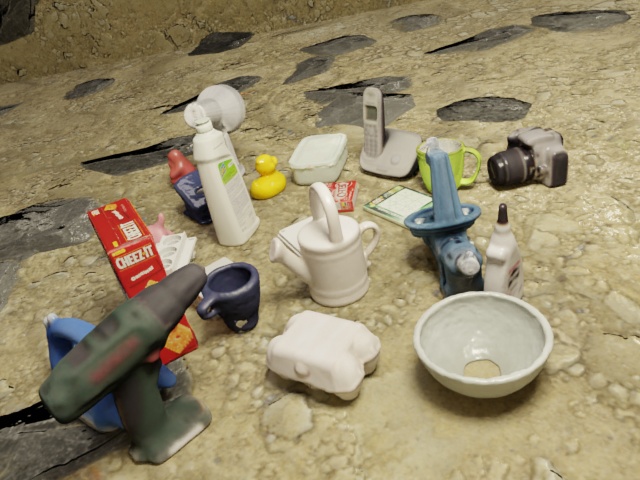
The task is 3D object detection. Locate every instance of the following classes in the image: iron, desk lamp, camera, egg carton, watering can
[{"bbox_3d":[-0.331,0.163,0.813,0.257,0.142,0.119,12,39,34],"label":"iron"},{"bbox_3d":[-0.248,-0.246,1.364,0.117,0.214,0.203,-3,33,15],"label":"desk lamp"},{"bbox_3d":[0.395,-0.166,1.123,0.137,0.101,0.143,-14,32,-3],"label":"camera"},{"bbox_3d":[0.003,0.155,0.778,0.149,0.069,0.107,9,38,31],"label":"egg carton"},{"bbox_3d":[0.009,0.004,0.897,0.173,0.194,0.100,-32,36,-28],"label":"watering can"}]

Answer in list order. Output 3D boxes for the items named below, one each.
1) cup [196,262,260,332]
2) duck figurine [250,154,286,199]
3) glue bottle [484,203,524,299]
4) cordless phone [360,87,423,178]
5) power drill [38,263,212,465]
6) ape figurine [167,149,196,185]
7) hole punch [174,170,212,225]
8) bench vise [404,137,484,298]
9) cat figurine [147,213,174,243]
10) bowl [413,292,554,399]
[{"bbox_3d":[-0.137,0.103,0.885,0.091,0.095,0.118,11,39,33],"label":"cup"},{"bbox_3d":[-0.123,-0.148,1.288,0.077,0.086,0.105,7,37,29],"label":"duck figurine"},{"bbox_3d":[0.255,0.025,0.799,0.037,0.173,0.078,14,40,36],"label":"glue bottle"},{"bbox_3d":[0.148,-0.232,1.232,0.147,0.185,0.094,17,42,39],"label":"cordless phone"},{"bbox_3d":[-0.210,0.164,0.706,0.075,0.209,0.230,20,44,41],"label":"power drill"},{"bbox_3d":[-0.346,-0.180,1.410,0.076,0.092,0.078,6,36,27],"label":"ape figurine"},{"bbox_3d":[-0.246,-0.099,1.248,0.109,0.091,0.100,-32,37,-29],"label":"hole punch"},{"bbox_3d":[0.205,-0.036,0.869,0.122,0.220,0.206,-22,33,-15],"label":"bench vise"},{"bbox_3d":[-0.362,-0.022,1.140,0.127,0.118,0.067,-8,32,7],"label":"cat figurine"},{"bbox_3d":[0.205,0.143,0.724,0.167,0.075,0.167,-9,32,6],"label":"bowl"}]
